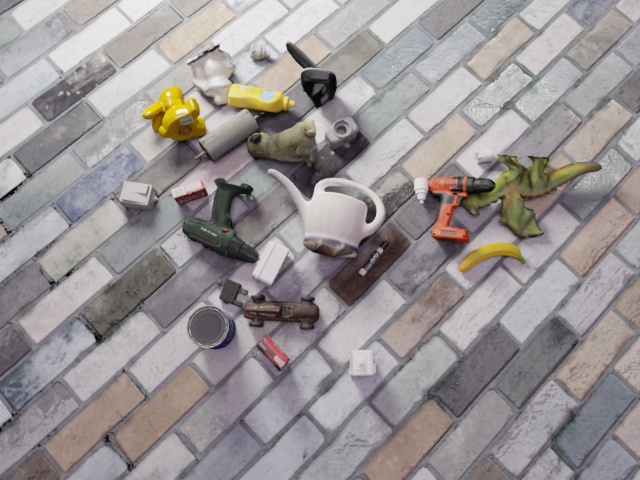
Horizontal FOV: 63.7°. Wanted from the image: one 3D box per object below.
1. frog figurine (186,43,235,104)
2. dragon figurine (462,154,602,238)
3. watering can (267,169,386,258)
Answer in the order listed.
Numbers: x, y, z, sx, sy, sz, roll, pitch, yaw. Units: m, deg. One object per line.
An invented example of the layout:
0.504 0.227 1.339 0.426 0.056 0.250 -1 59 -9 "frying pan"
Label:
-0.312 -0.490 1.545 0.139 0.123 0.157 -37 116 -19 "frog figurine"
0.602 -0.126 1.481 0.410 0.122 0.242 5 92 1 "dragon figurine"
0.004 -0.072 1.423 0.348 0.103 0.227 13 75 1 "watering can"
